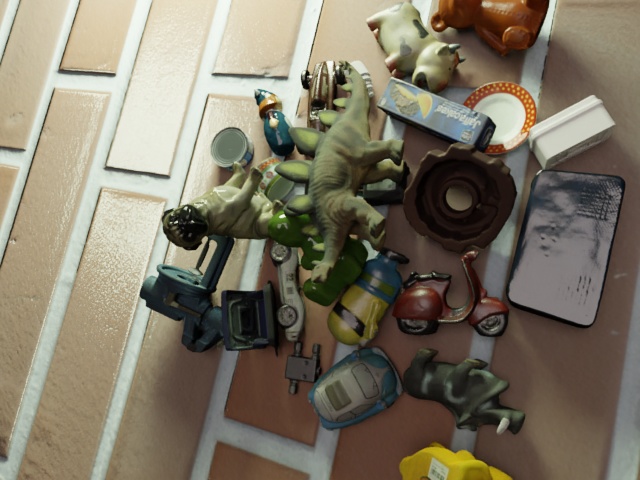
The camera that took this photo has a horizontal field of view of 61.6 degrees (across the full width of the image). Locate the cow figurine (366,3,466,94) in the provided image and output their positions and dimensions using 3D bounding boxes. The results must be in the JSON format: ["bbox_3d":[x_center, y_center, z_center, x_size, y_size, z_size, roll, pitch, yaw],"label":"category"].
[{"bbox_3d":[0.177,-0.346,0.973,0.127,0.085,0.195,-29,69,19],"label":"cow figurine"}]

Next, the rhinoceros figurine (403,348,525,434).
[{"bbox_3d":[0.222,0.236,0.834,0.191,0.073,0.112,17,84,23],"label":"rhinoceros figurine"}]

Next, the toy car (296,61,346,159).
[{"bbox_3d":[0.002,-0.254,1.033,0.089,0.053,0.202,-1,80,24],"label":"toy car"}]

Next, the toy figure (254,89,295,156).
[{"bbox_3d":[-0.091,-0.237,1.058,0.058,0.064,0.154,-9,67,-23],"label":"toy figure"}]

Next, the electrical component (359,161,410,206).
[{"bbox_3d":[0.099,-0.099,0.964,0.119,0.047,0.075,-3,76,20],"label":"electrical component"}]

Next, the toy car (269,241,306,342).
[{"bbox_3d":[-0.055,0.082,0.967,0.056,0.073,0.201,-7,75,-2],"label":"toy car"}]

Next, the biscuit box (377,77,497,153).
[{"bbox_3d":[0.200,-0.214,0.931,0.203,0.062,0.059,32,99,30],"label":"biscuit box"}]

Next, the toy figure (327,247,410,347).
[{"bbox_3d":[0.082,0.095,0.913,0.089,0.082,0.180,26,90,20],"label":"toy figure"}]

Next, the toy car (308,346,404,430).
[{"bbox_3d":[0.047,0.245,0.883,0.162,0.103,0.109,-31,69,10],"label":"toy car"}]

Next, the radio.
[{"bbox_3d":[0.375,0.010,0.827,0.131,0.073,0.229,13,82,23],"label":"radio"}]

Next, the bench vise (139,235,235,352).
[{"bbox_3d":[-0.217,0.080,1.009,0.224,0.128,0.240,24,92,20],"label":"bench vise"}]

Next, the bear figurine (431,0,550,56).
[{"bbox_3d":[0.283,-0.397,0.918,0.196,0.132,0.120,27,107,17],"label":"bear figurine"}]

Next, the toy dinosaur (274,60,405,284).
[{"bbox_3d":[0.039,-0.131,0.884,0.199,0.105,0.471,12,57,10],"label":"toy dinosaur"}]

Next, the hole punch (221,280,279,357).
[{"bbox_3d":[-0.120,0.140,0.953,0.092,0.115,0.142,-10,77,1],"label":"hole punch"}]

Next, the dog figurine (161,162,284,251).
[{"bbox_3d":[-0.169,-0.025,0.958,0.190,0.172,0.121,-43,24,-19],"label":"dog figurine"}]

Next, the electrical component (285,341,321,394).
[{"bbox_3d":[-0.029,0.229,0.957,0.063,0.021,0.094,5,80,21],"label":"electrical component"}]

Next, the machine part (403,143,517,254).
[{"bbox_3d":[0.227,-0.069,0.871,0.180,0.056,0.179,10,111,26],"label":"machine part"}]

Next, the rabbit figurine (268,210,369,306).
[{"bbox_3d":[-0.002,-0.003,0.918,0.170,0.159,0.121,37,137,-4],"label":"rabbit figurine"}]

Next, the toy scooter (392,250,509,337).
[{"bbox_3d":[0.206,0.085,0.864,0.184,0.075,0.135,-2,91,18],"label":"toy scooter"}]

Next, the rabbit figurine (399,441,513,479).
[{"bbox_3d":[0.208,0.365,0.781,0.162,0.173,0.122,-10,68,64],"label":"rabbit figurine"}]
